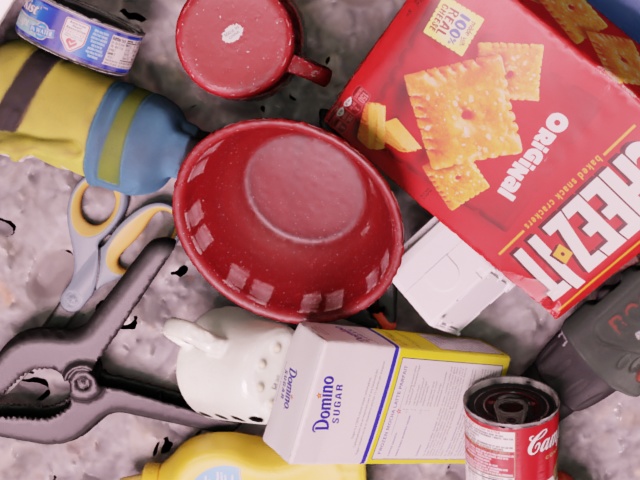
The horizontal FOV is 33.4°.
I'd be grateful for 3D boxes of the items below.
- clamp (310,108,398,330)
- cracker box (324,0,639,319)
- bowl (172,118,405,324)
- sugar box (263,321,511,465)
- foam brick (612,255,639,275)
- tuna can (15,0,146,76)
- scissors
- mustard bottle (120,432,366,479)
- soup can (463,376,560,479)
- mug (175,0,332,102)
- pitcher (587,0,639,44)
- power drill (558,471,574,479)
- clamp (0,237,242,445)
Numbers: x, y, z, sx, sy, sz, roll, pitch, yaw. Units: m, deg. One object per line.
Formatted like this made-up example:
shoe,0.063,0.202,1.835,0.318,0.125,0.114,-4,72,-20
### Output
clamp,-0.005,0.001,0.799,0.120,0.039,0.171,-25,98,17
cracker box,0.128,-0.072,0.684,0.213,0.072,0.164,41,134,1
bowl,-0.017,-0.022,0.733,0.162,0.055,0.162,8,124,12
sugar box,0.051,0.113,0.770,0.175,0.048,0.093,10,101,-34
foam brick,0.191,-0.010,0.784,0.053,0.051,0.078,-27,99,6
tuna can,-0.169,-0.147,0.751,0.086,0.086,0.034,24,102,-3
scissors,-0.195,0.025,0.819,0.202,0.016,0.096,-37,97,7
mustard bottle,-0.060,0.192,0.822,0.191,0.058,0.096,-1,121,2
soup can,0.138,0.159,0.771,0.068,0.068,0.102,-3,111,2
mug,-0.046,-0.137,0.752,0.117,0.081,0.093,27,100,-3
pitcher,0.147,-0.239,0.714,0.242,0.145,0.149,33,112,-8
power drill,0.185,0.300,0.838,0.187,0.057,0.184,43,98,-6
clamp,-0.170,0.109,0.816,0.210,0.036,0.164,-25,105,4
